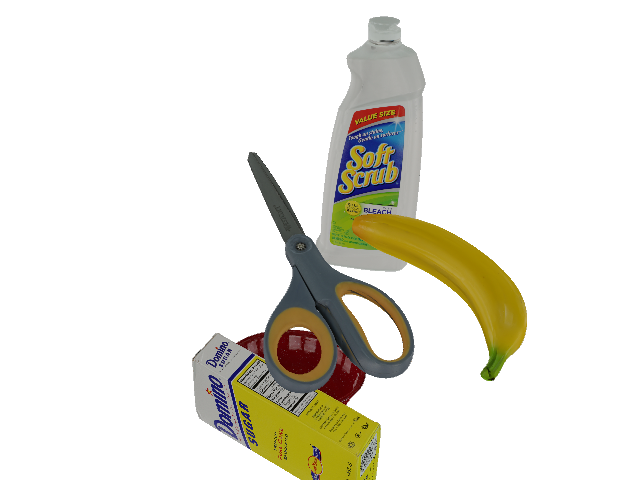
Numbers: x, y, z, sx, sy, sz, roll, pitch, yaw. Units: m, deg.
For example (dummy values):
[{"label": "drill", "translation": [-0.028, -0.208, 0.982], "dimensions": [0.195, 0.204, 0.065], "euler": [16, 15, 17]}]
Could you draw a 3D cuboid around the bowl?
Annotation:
[{"label": "bowl", "translation": [-0.031, 0.164, 1.200], "dimensions": [0.162, 0.055, 0.162], "euler": [3, 26, -1]}]

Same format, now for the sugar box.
[{"label": "sugar box", "translation": [-0.033, 0.161, 0.948], "dimensions": [0.176, 0.093, 0.048], "euler": [24, 49, 21]}]

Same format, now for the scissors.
[{"label": "scissors", "translation": [-0.024, 0.020, 0.663], "dimensions": [0.096, 0.016, 0.202], "euler": [-30, 54, -23]}]

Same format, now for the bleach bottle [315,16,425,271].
[{"label": "bleach bottle", "translation": [0.049, -0.095, 1.055], "dimensions": [0.103, 0.251, 0.068], "euler": [7, 28, 12]}]

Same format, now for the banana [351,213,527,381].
[{"label": "banana", "translation": [0.101, 0.027, 0.824], "dimensions": [0.069, 0.037, 0.198], "euler": [-15, 40, -25]}]
